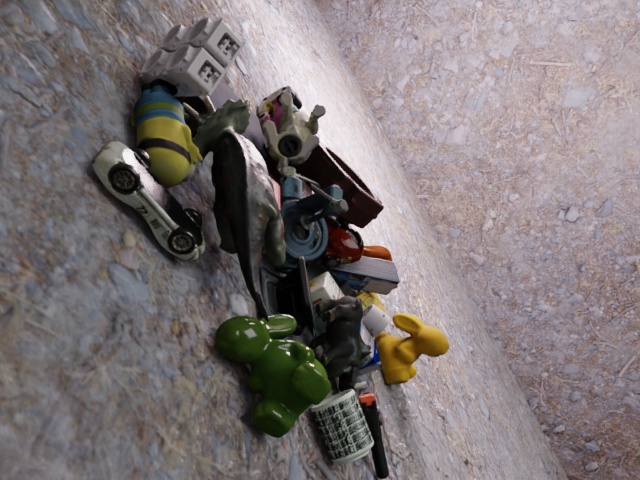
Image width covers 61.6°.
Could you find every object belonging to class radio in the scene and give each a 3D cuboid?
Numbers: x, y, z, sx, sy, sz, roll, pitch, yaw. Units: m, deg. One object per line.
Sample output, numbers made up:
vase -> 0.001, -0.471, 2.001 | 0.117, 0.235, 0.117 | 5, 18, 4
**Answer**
radio -> -0.203, -0.245, 1.057 | 0.229, 0.073, 0.131 | 39, 29, -51

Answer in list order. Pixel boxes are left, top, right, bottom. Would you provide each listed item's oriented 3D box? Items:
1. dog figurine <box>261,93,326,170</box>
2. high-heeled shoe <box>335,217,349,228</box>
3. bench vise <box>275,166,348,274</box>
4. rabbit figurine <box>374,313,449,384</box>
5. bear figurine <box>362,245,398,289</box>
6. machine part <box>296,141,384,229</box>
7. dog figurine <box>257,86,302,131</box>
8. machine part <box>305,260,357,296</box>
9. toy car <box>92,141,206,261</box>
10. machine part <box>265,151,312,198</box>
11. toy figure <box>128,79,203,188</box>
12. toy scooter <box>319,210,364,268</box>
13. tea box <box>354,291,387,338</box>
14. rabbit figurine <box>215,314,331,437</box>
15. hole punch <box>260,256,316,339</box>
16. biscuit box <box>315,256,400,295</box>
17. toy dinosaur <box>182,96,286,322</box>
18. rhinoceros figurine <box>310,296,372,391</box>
dog figurine -> -0.061, -0.214, 1.191 | 0.121, 0.172, 0.190 | 30, -11, 0
high-heeled shoe -> 0.026, -0.027, 1.347 | 0.249, 0.086, 0.145 | -70, 142, -57
bench vise -> -0.027, -0.054, 1.022 | 0.129, 0.241, 0.223 | 24, 63, -29
rabbit figurine -> 0.229, 0.259, 1.320 | 0.121, 0.173, 0.162 | 21, 49, -56
bear figurine -> 0.100, 0.055, 1.353 | 0.195, 0.120, 0.132 | 13, 73, -48
machine part -> 0.045, -0.129, 1.273 | 0.201, 0.087, 0.201 | 24, 25, -55
dog figurine -> -0.063, -0.266, 1.386 | 0.219, 0.108, 0.192 | 55, 18, -31
machine part -> 0.009, 0.093, 1.131 | 0.138, 0.084, 0.039 | 46, -1, -18
toy car -> -0.232, -0.051, 0.756 | 0.201, 0.056, 0.074 | 53, 15, -27
machine part -> -0.077, -0.139, 1.251 | 0.179, 0.056, 0.179 | 52, 21, -29
toy figure -> -0.247, -0.163, 0.828 | 0.089, 0.082, 0.180 | 4, 66, -45
toy scooter -> -0.002, -0.003, 1.148 | 0.184, 0.075, 0.135 | 43, 48, 15
tea box -> 0.097, 0.175, 1.254 | 0.098, 0.068, 0.169 | 63, 19, 3
rabbit figurine -> -0.071, 0.167, 0.789 | 0.170, 0.121, 0.159 | 44, 19, -6
hole punch -> -0.057, 0.105, 0.965 | 0.115, 0.092, 0.142 | 76, 0, -53
biscuit box -> 0.081, 0.073, 1.231 | 0.202, 0.059, 0.063 | 14, 45, -27
toy dinosaur -> -0.127, -0.085, 0.851 | 0.192, 0.131, 0.405 | 78, -11, -50
rhinoceros figurine -> 0.044, 0.198, 1.015 | 0.073, 0.112, 0.190 | -161, -111, -64
